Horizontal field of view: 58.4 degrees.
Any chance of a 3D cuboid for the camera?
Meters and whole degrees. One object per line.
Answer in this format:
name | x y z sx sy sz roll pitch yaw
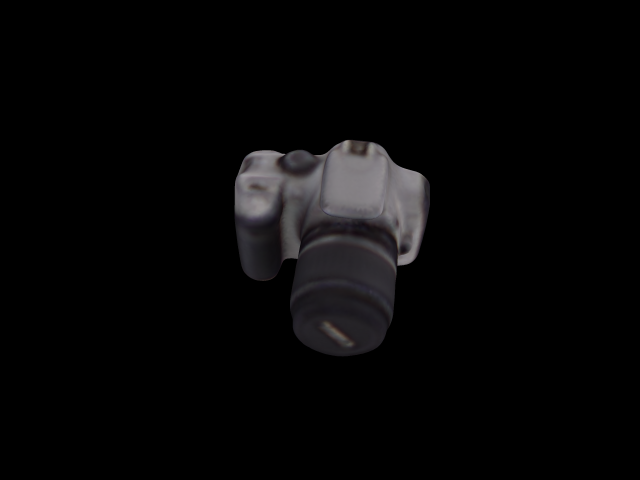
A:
camera | 0.004 0.001 0.400 0.143 0.101 0.137 5 51 5
